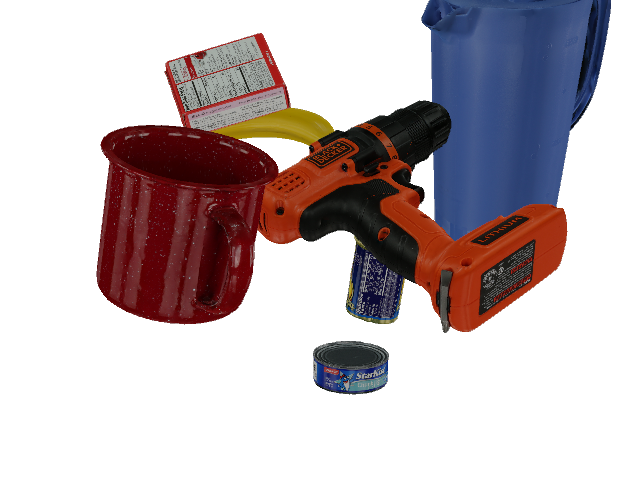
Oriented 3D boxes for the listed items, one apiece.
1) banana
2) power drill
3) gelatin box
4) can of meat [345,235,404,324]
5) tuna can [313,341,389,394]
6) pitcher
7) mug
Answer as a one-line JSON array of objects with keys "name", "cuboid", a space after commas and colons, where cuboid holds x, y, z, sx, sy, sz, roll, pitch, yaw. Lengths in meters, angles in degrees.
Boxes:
[{"name": "banana", "cuboid": [-0.063, -0.131, 1.253, 0.198, 0.037, 0.069, 8, 41, 17]}, {"name": "power drill", "cuboid": [0.072, -0.025, 0.732, 0.184, 0.057, 0.188, -33, 44, -29]}, {"name": "gelatin box", "cuboid": [-0.078, -0.128, 0.879, 0.089, 0.073, 0.030, -18, -41, -5]}, {"name": "can of meat", "cuboid": [0.057, 0.021, 1.036, 0.057, 0.084, 0.102, 9, 27, 2]}, {"name": "tuna can", "cuboid": [0.034, 0.143, 1.203, 0.086, 0.034, 0.086, 1, 14, 0]}, {"name": "pitcher", "cuboid": [0.166, -0.116, 0.926, 0.149, 0.243, 0.145, 6, 33, 12]}, {"name": "mug", "cuboid": [-0.068, -0.003, 0.560, 0.093, 0.081, 0.117, -5, 27, -36]}]
